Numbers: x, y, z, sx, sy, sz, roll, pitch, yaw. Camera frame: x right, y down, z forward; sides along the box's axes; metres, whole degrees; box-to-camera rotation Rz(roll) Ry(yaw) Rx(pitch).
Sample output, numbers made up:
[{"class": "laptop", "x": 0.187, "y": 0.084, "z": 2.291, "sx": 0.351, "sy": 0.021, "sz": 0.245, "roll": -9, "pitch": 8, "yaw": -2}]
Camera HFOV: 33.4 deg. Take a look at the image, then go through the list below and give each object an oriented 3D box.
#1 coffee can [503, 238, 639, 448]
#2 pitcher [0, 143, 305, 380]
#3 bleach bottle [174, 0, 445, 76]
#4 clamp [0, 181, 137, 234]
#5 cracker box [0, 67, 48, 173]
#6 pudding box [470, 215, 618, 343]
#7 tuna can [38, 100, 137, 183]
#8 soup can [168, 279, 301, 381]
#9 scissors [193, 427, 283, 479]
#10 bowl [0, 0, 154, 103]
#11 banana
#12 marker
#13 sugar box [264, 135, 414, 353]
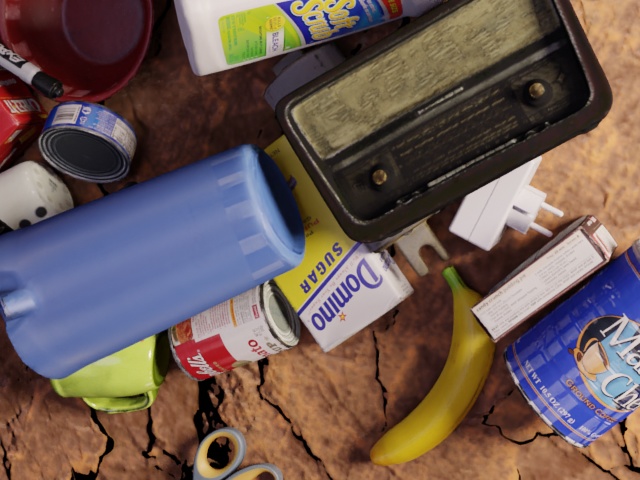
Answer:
[{"class": "coffee can", "x": 0.230, "y": 0.082, "z": 0.838, "sx": 0.140, "sy": 0.102, "sz": 0.103, "roll": -43, "pitch": 83, "yaw": 21}, {"class": "pitcher", "x": -0.137, "y": 0.013, "z": 0.889, "sx": 0.243, "sy": 0.149, "sz": 0.145, "roll": -22, "pitch": 131, "yaw": 14}, {"class": "bleach bottle", "x": 0.012, "y": -0.202, "z": 0.840, "sx": 0.250, "sy": 0.102, "sz": 0.068, "roll": -15, "pitch": 66, "yaw": -7}, {"class": "clamp", "x": -0.247, "y": 0.020, "z": 0.997, "sx": 0.210, "sy": 0.164, "sz": 0.036, "roll": 101, "pitch": 155, "yaw": -48}, {"class": "cracker box", "x": -0.386, "y": -0.146, "z": 1.040, "sx": 0.164, "sy": 0.072, "sz": 0.214, "roll": -40, "pitch": 85, "yaw": 23}, {"class": "pudding box", "x": 0.180, "y": 0.030, "z": 0.854, "sx": 0.114, "sy": 0.090, "sz": 0.039, "roll": -42, "pitch": 83, "yaw": 20}, {"class": "tuna can", "x": -0.212, "y": -0.090, "z": 0.979, "sx": 0.086, "sy": 0.086, "sz": 0.033, "roll": 0, "pitch": 58, "yaw": 20}, {"class": "soup can", "x": -0.077, "y": 0.081, "z": 0.968, "sx": 0.102, "sy": 0.068, "sz": 0.068, "roll": -22, "pitch": 91, "yaw": 22}, {"class": "scissors", "x": -0.132, "y": 0.250, "z": 1.028, "sx": 0.202, "sy": 0.016, "sz": 0.096, "roll": -26, "pitch": 83, "yaw": 12}, {"class": "bowl", "x": -0.212, "y": -0.205, "z": 0.975, "sx": 0.162, "sy": 0.055, "sz": 0.162, "roll": 4, "pitch": 100, "yaw": 19}, {"class": "banana", "x": 0.106, "y": 0.124, "z": 0.928, "sx": 0.070, "sy": 0.037, "sz": 0.198, "roll": 30, "pitch": 107, "yaw": 32}, {"class": "marker", "x": -0.281, "y": -0.162, "z": 0.966, "sx": 0.121, "sy": 0.020, "sz": 0.020, "roll": 33, "pitch": 108, "yaw": 12}, {"class": "sugar box", "x": -0.006, "y": 0.001, "z": 0.940, "sx": 0.093, "sy": 0.048, "sz": 0.176, "roll": -37, "pitch": 84, "yaw": 24}]
